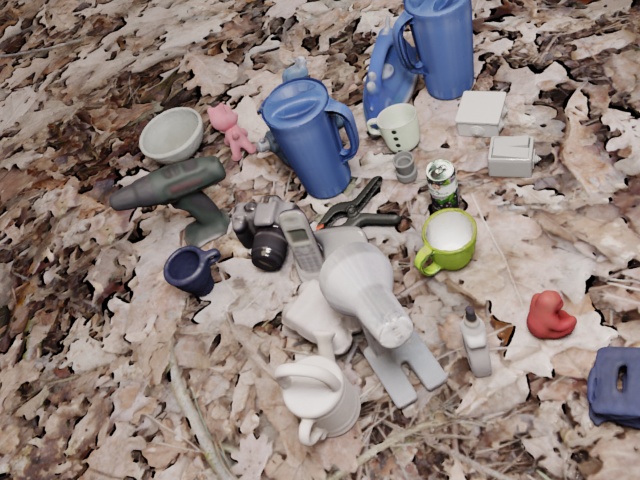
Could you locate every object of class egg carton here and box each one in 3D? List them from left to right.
[{"bbox_3d":[0.008,0.137,1.026,0.149,0.070,0.107,25,68,32],"label":"egg carton"}]

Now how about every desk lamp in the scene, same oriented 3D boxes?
[{"bbox_3d":[0.100,0.129,0.908,0.118,0.214,0.202,-32,52,-3],"label":"desk lamp"}]

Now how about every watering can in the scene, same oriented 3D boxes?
[{"bbox_3d":[-0.008,0.225,0.893,0.101,0.194,0.172,-18,53,8],"label":"watering can"}]

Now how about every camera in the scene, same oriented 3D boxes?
[{"bbox_3d":[-0.115,-0.014,1.153,0.143,0.101,0.137,-2,57,18],"label":"camera"}]

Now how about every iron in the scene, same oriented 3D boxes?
[{"bbox_3d":[0.140,-0.368,1.278,0.118,0.142,0.258,5,59,23],"label":"iron"}]

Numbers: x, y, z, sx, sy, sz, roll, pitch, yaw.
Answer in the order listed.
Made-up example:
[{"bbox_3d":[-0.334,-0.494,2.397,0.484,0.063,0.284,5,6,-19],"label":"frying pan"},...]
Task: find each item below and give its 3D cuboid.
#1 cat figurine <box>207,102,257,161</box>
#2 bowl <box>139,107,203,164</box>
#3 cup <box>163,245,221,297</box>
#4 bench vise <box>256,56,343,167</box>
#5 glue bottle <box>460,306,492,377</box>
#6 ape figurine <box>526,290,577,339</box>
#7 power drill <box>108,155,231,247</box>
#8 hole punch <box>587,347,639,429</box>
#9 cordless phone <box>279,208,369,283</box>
[{"bbox_3d":[-0.215,-0.267,1.351,0.067,0.118,0.127,-31,52,-3],"label":"cat figurine"},{"bbox_3d":[-0.354,-0.244,1.413,0.167,0.075,0.167,-9,55,14],"label":"bowl"},{"bbox_3d":[-0.241,0.065,1.148,0.118,0.095,0.091,-27,52,1],"label":"cup"},{"bbox_3d":[-0.048,-0.269,1.228,0.121,0.220,0.208,27,69,32],"label":"bench vise"},{"bbox_3d":[0.235,0.145,0.874,0.037,0.173,0.078,-15,53,10],"label":"glue bottle"},{"bbox_3d":[0.361,0.111,0.903,0.076,0.092,0.077,-25,52,2],"label":"ape figurine"},{"bbox_3d":[-0.285,-0.074,1.187,0.229,0.209,0.075,-30,52,-2],"label":"power drill"},{"bbox_3d":[0.435,0.207,0.812,0.100,0.091,0.109,7,60,24],"label":"hole punch"},{"bbox_3d":[0.010,0.004,1.043,0.147,0.185,0.094,-12,54,12],"label":"cordless phone"}]
